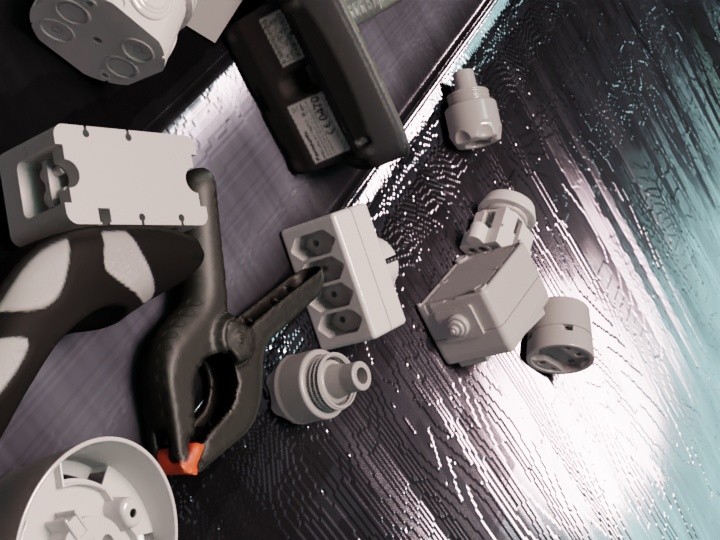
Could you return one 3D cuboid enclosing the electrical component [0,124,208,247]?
[{"bbox_3d":[-0.133,-0.040,0.554,0.089,0.056,0.050,-2,79,-51],"label":"electrical component"}]

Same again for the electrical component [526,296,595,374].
[{"bbox_3d":[0.166,0.054,0.893,0.055,0.055,0.047,34,49,-39],"label":"electrical component"}]

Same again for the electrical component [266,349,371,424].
[{"bbox_3d":[-0.022,0.068,0.646,0.043,0.062,0.043,22,61,-45],"label":"electrical component"}]

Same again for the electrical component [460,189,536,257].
[{"bbox_3d":[0.114,-0.031,0.866,0.066,0.048,0.055,42,56,-34],"label":"electrical component"}]

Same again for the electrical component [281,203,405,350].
[{"bbox_3d":[0.000,0.000,0.711,0.076,0.047,0.083,-23,96,-52],"label":"electrical component"}]

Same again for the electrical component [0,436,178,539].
[{"bbox_3d":[-0.129,0.129,0.490,0.099,0.064,0.099,22,61,-45],"label":"electrical component"}]

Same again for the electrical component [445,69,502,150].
[{"bbox_3d":[0.090,-0.132,0.874,0.043,0.043,0.062,1,75,-51],"label":"electrical component"}]

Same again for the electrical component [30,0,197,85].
[{"bbox_3d":[-0.132,-0.141,0.574,0.080,0.080,0.051,37,56,-37],"label":"electrical component"}]

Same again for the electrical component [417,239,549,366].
[{"bbox_3d":[0.092,0.030,0.802,0.096,0.062,0.061,-45,112,-49],"label":"electrical component"}]
